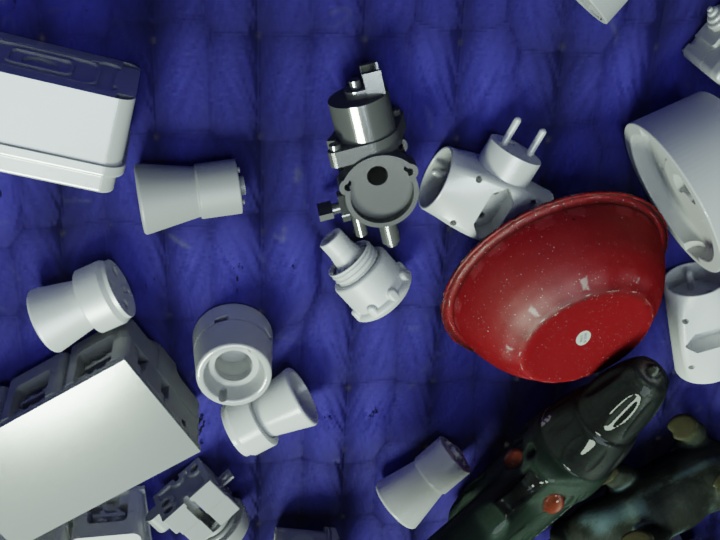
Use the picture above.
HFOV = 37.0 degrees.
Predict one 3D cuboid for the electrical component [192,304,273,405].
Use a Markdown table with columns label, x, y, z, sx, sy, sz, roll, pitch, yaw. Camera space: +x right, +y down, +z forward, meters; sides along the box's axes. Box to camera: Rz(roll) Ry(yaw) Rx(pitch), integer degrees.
| label | x | y | z | sx | sy | sz | roll | pitch | yaw |
| --- | --- | --- | --- | --- | --- | --- | --- | --- | --- |
| electrical component | -0.085 | 0.058 | 0.725 | 0.055 | 0.047 | 0.055 | -3 | 119 | -6 |

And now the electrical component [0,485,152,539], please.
| label | x | y | z | sx | sy | sz | roll | pitch | yaw |
| --- | --- | --- | --- | --- | --- | --- | --- | --- | --- |
| electrical component | -0.208 | 0.259 | 0.813 | 0.105 | 0.060 | 0.186 | -4 | 119 | -6 |

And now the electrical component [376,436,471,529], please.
| label | x | y | z | sx | sy | sz | roll | pitch | yaw |
| --- | --- | --- | --- | --- | --- | --- | --- | --- | --- |
| electrical component | 0.050 | 0.156 | 0.803 | 0.065 | 0.044 | 0.044 | -43 | 116 | 10 |

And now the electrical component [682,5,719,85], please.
| label | x | y | z | sx | sy | sz | roll | pitch | yaw |
| --- | --- | --- | --- | --- | --- | --- | --- | --- | --- |
| electrical component | 0.251 | -0.131 | 0.659 | 0.096 | 0.061 | 0.061 | 30 | 111 | -22 |

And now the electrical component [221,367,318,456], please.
| label | x | y | z | sx | sy | sz | roll | pitch | yaw |
| --- | --- | --- | --- | --- | --- | --- | --- | --- | --- |
| electrical component | -0.064 | 0.100 | 0.754 | 0.055 | 0.045 | 0.045 | -28 | 119 | 8 |

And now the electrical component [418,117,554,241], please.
| label | x | y | z | sx | sy | sz | roll | pitch | yaw |
| --- | --- | --- | --- | --- | --- | --- | --- | --- | --- |
| electrical component | 0.089 | -0.060 | 0.686 | 0.077 | 0.043 | 0.079 | 21 | 114 | -18 |

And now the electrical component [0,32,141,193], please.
| label | x | y | z | sx | sy | sz | roll | pitch | yaw |
| --- | --- | --- | --- | --- | --- | --- | --- | --- | --- |
| electrical component | -0.186 | -0.092 | 0.610 | 0.113 | 0.078 | 0.057 | 11 | 114 | -14 |

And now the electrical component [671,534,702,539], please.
| label | x | y | z | sx | sy | sz | roll | pitch | yaw |
| --- | --- | --- | --- | --- | --- | --- | --- | --- | --- |
| electrical component | 0.265 | 0.241 | 0.877 | 0.077 | 0.047 | 0.065 | -16 | 120 | 2 |

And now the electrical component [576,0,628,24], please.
| label | x | y | z | sx | sy | sz | roll | pitch | yaw |
| --- | --- | --- | --- | --- | --- | --- | --- | --- | --- |
| electrical component | 0.140 | -0.179 | 0.621 | 0.055 | 0.055 | 0.047 | 39 | 104 | -25 |

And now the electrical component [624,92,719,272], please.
| label | x | y | z | sx | sy | sz | roll | pitch | yaw |
| --- | --- | --- | --- | --- | --- | --- | --- | --- | --- |
| electrical component | 0.220 | -0.060 | 0.671 | 0.060 | 0.108 | 0.108 | -30 | 119 | 2 |

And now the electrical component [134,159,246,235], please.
| label | x | y | z | sx | sy | sz | roll | pitch | yaw |
| --- | --- | --- | --- | --- | --- | --- | --- | --- | --- |
| electrical component | -0.104 | -0.048 | 0.668 | 0.065 | 0.044 | 0.044 | -9 | 120 | -9 |

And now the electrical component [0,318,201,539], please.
| label | x | y | z | sx | sy | sz | roll | pitch | yaw |
| --- | --- | --- | --- | --- | --- | --- | --- | --- | --- |
| electrical component | -0.195 | 0.108 | 0.730 | 0.150 | 0.061 | 0.089 | -28 | 119 | 8 |

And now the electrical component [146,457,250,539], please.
| label | x | y | z | sx | sy | sz | roll | pitch | yaw |
| --- | --- | --- | --- | --- | --- | --- | --- | --- | --- |
| electrical component | -0.114 | 0.176 | 0.787 | 0.066 | 0.048 | 0.055 | -41 | 118 | -5 |

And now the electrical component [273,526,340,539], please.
| label | x | y | z | sx | sy | sz | roll | pitch | yaw |
| --- | --- | --- | --- | --- | --- | --- | --- | --- | --- |
| electrical component | -0.043 | 0.233 | 0.812 | 0.051 | 0.080 | 0.080 | 7 | 118 | -6 |

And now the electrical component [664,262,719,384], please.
| label | x | y | z | sx | sy | sz | roll | pitch | yaw |
| --- | --- | --- | --- | --- | --- | --- | --- | --- | --- |
| electrical component | 0.258 | 0.032 | 0.761 | 0.079 | 0.043 | 0.077 | -16 | 120 | 1 |

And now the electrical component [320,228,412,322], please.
| label | x | y | z | sx | sy | sz | roll | pitch | yaw |
| --- | --- | --- | --- | --- | --- | --- | --- | --- | --- |
| electrical component | 0.000 | 0.000 | 0.708 | 0.048 | 0.048 | 0.062 | -38 | 111 | 13 |

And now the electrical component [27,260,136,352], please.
| label | x | y | z | sx | sy | sz | roll | pitch | yaw |
| --- | --- | --- | --- | --- | --- | --- | --- | --- | --- |
| electrical component | -0.179 | 0.022 | 0.694 | 0.055 | 0.045 | 0.045 | -23 | 120 | 5 |
